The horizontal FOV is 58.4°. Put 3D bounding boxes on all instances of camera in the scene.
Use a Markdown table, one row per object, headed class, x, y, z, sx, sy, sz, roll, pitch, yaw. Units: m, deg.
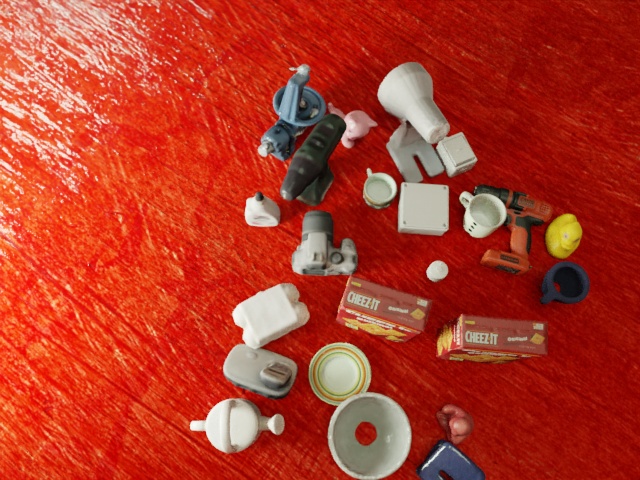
| class | x | y | z | sx | sy | sz | roll | pitch | yaw |
| --- | --- | --- | --- | --- | --- | --- | --- | --- | --- |
| camera | 0.012 | 0.004 | 1.255 | 0.143 | 0.101 | 0.137 | 2 | 74 | -1 |

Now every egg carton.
| class | x | y | z | sx | sy | sz | roll | pitch | yaw |
| --- | --- | --- | --- | --- | --- | --- | --- | --- | --- |
| egg carton | -0.105 | 0.160 | 1.225 | 0.150 | 0.069 | 0.107 | -27 | 77 | -9 |

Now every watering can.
| class | x | y | z | sx | sy | sz | roll | pitch | yaw |
| --- | --- | --- | --- | --- | --- | --- | --- | --- | --- |
| watering can | -0.160 | 0.355 | 1.104 | 0.173 | 0.194 | 0.101 | -22 | 76 | -7 |

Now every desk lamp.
| class | x | y | z | sx | sy | sz | roll | pitch | yaw |
| --- | --- | --- | --- | --- | --- | --- | --- | --- | --- |
| desk lamp | 0.215 | -0.259 | 1.276 | 0.118 | 0.213 | 0.203 | -25 | 76 | -8 |

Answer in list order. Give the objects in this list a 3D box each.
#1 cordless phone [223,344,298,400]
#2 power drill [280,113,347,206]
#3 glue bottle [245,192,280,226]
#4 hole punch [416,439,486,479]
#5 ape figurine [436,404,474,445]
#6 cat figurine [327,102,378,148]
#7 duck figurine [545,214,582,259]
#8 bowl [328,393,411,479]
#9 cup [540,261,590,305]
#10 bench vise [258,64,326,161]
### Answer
| class | x | y | z | sx | sy | sz | roll | pitch | yaw |
| --- | --- | --- | --- | --- | --- | --- | --- | --- | --- |
| cordless phone | -0.121 | 0.259 | 1.137 | 0.147 | 0.185 | 0.094 | 15 | 75 | 3 |
| power drill | -0.016 | -0.153 | 1.242 | 0.075 | 0.208 | 0.230 | 26 | 75 | 6 |
| glue bottle | -0.127 | -0.070 | 1.234 | 0.078 | 0.173 | 0.037 | -3 | 74 | -2 |
| hole punch | 0.259 | 0.468 | 1.139 | 0.108 | 0.091 | 0.101 | 41 | 77 | 9 |
| ape figurine | 0.281 | 0.376 | 1.165 | 0.076 | 0.092 | 0.078 | 9 | 74 | 1 |
| cat figurine | 0.067 | -0.274 | 1.325 | 0.127 | 0.118 | 0.067 | 36 | 77 | 8 |
| duck figurine | 0.557 | -0.016 | 1.285 | 0.077 | 0.086 | 0.105 | 20 | 75 | 4 |
| bowl | 0.098 | 0.395 | 1.163 | 0.167 | 0.075 | 0.167 | 0 | 74 | -1 |
| cup | 0.513 | 0.108 | 1.244 | 0.118 | 0.095 | 0.091 | -36 | 78 | -10 |
| bench vise | -0.056 | -0.277 | 1.270 | 0.121 | 0.220 | 0.207 | 17 | 75 | 3 |
